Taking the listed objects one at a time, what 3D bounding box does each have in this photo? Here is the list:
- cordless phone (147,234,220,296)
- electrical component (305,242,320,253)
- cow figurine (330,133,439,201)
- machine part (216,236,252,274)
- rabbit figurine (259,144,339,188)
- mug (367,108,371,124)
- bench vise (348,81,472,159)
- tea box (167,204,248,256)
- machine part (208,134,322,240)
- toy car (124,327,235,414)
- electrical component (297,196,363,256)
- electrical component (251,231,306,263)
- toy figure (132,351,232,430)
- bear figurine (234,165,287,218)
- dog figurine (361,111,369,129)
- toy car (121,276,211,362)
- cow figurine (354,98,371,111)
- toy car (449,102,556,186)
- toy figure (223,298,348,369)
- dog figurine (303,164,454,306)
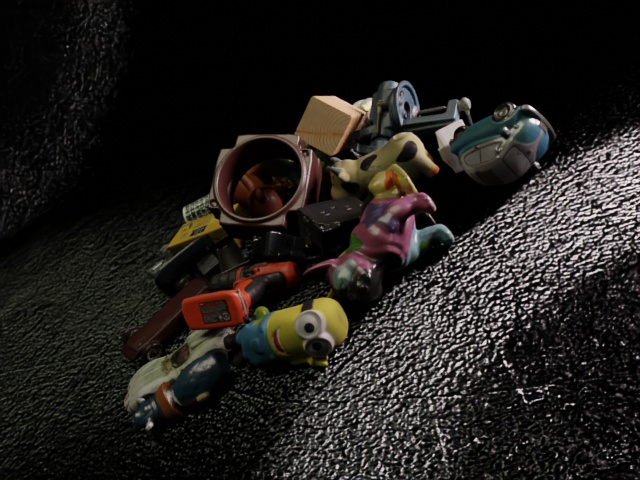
[{"bbox_3d":[-0.300,0.050,1.163,0.146,0.088,0.184,-42,24,-20],"label":"cordless phone"},{"bbox_3d":[-0.002,-0.003,1.005,0.063,0.021,0.094,-41,29,-17],"label":"electrical component"},{"bbox_3d":[0.102,-0.125,0.983,0.195,0.127,0.085,-34,21,21],"label":"cow figurine"},{"bbox_3d":[-0.175,0.046,1.059,0.084,0.039,0.139,-30,44,5],"label":"machine part"},{"bbox_3d":[-0.049,-0.160,1.179,0.170,0.121,0.159,-5,35,-34],"label":"rabbit figurine"},{"bbox_3d":[0.149,-0.254,1.191,0.107,0.109,0.080,-47,-7,-11],"label":"mug"},{"bbox_3d":[0.177,-0.229,1.070,0.241,0.128,0.223,-4,55,32],"label":"bench vise"},{"bbox_3d":[-0.250,-0.009,1.225,0.170,0.068,0.098,-18,29,23],"label":"tea box"},{"bbox_3d":[-0.106,-0.103,1.045,0.201,0.087,0.201,3,69,17],"label":"machine part"},{"bbox_3d":[-0.222,0.200,0.849,0.202,0.056,0.074,-34,26,-5],"label":"toy car"},{"bbox_3d":[0.026,-0.030,0.933,0.115,0.058,0.134,-13,26,-21],"label":"electrical component"},{"bbox_3d":[-0.067,0.014,0.952,0.119,0.075,0.047,-17,65,60],"label":"electrical component"},{"bbox_3d":[-0.202,0.225,0.786,0.154,0.057,0.064,-37,20,1],"label":"toy figure"},{"bbox_3d":[-0.122,-0.109,1.207,0.132,0.120,0.196,-36,28,-18],"label":"bear figurine"},{"bbox_3d":[0.078,-0.271,1.333,0.191,0.121,0.172,15,19,19],"label":"dog figurine"},{"bbox_3d":[-0.279,0.148,1.002,0.089,0.053,0.202,22,57,35],"label":"toy car"},{"bbox_3d":[0.144,-0.327,1.363,0.098,0.068,0.168,-37,27,-25],"label":"cow figurine"},{"bbox_3d":[0.282,-0.140,0.858,0.162,0.109,0.103,-15,47,46],"label":"toy car"},{"bbox_3d":[-0.047,0.130,0.761,0.180,0.082,0.089,-19,31,29],"label":"toy figure"},{"bbox_3d":[0.074,0.003,0.814,0.219,0.108,0.192,-34,40,2],"label":"dog figurine"}]
